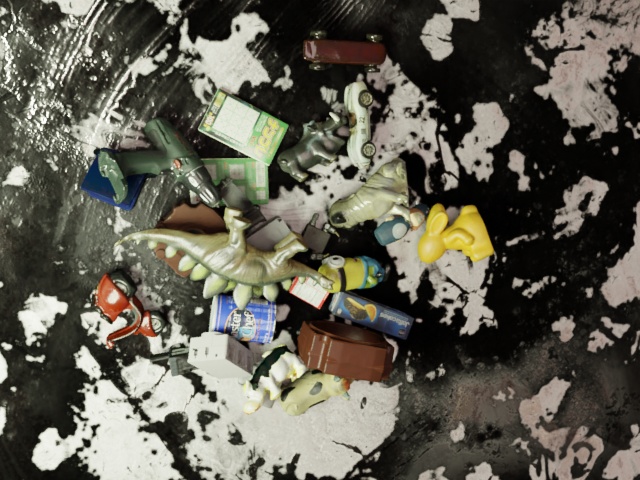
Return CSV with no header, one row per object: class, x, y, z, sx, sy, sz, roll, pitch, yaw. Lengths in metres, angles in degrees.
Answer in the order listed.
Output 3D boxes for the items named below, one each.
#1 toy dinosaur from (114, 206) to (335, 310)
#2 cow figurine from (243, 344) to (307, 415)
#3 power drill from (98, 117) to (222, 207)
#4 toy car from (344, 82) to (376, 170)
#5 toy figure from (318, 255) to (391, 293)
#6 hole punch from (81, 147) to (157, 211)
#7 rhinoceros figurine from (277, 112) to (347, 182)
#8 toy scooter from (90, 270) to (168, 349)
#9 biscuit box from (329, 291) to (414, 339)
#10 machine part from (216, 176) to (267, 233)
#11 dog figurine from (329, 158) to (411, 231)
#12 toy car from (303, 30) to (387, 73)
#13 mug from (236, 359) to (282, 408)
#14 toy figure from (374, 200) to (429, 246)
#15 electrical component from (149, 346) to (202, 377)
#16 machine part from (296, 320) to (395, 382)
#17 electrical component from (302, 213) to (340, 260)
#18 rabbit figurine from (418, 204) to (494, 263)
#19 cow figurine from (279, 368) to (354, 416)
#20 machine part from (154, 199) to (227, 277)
toy dinosaur,-0.193,0.036,1.160,0.471,0.105,0.198,21,100,-7
cow figurine,-0.119,0.311,1.210,0.167,0.068,0.098,-35,79,-28
power drill,-0.338,-0.143,1.127,0.207,0.086,0.232,-26,83,-34
toy car,0.091,-0.266,1.257,0.056,0.073,0.201,-5,97,-15
toy figure,0.081,0.081,1.280,0.180,0.082,0.089,5,72,-29
hole punch,-0.438,-0.131,1.154,0.142,0.092,0.115,22,88,-10
rhinoceros figurine,-0.011,-0.218,1.246,0.190,0.073,0.112,-39,91,-3
toy scooter,-0.444,0.165,1.193,0.135,0.075,0.183,-38,107,-5
biscuit box,0.127,0.182,1.323,0.202,0.059,0.062,21,92,-14
machine part,-0.187,-0.080,1.223,0.084,0.039,0.138,-28,119,6
dog figurine,0.115,-0.113,1.279,0.191,0.172,0.121,-4,140,11
toy car,0.057,-0.434,1.242,0.202,0.053,0.089,-3,108,-15
mug,-0.138,0.328,1.279,0.109,0.081,0.107,30,77,-5
toy figure,0.208,-0.040,1.319,0.154,0.058,0.064,-31,140,-9
electrical component,-0.326,0.277,1.229,0.119,0.075,0.047,-10,98,-15
machine part,0.056,0.249,1.243,0.201,0.201,0.087,14,91,-13
electrical component,-0.004,-0.003,1.281,0.078,0.045,0.102,31,89,-15
rabbit figurine,0.318,-0.006,1.318,0.173,0.122,0.162,-23,109,11
cow figurine,-0.005,0.352,1.281,0.195,0.127,0.085,-26,104,-6
machine part,-0.285,-0.002,1.209,0.179,0.056,0.179,-3,102,-13
